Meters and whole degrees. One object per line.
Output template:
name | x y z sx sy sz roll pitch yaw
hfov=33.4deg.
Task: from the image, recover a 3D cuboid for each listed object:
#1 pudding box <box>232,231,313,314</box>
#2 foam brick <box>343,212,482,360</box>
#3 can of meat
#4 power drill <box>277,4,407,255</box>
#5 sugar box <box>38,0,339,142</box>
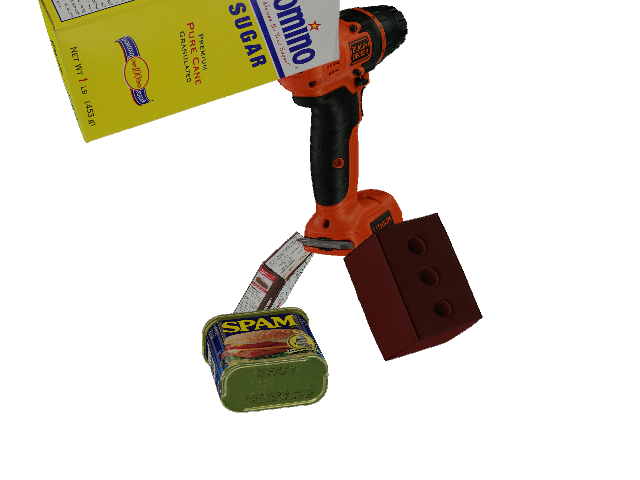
pudding box | -0.054 0.049 1.271 0.039 0.090 0.113 32 28 4
foam brick | 0.059 0.031 0.699 0.052 0.078 0.051 -15 -14 -31
can of meat | -0.050 0.108 0.960 0.102 0.057 0.084 -5 27 -14
power drill | 0.027 -0.093 0.872 0.057 0.188 0.184 4 21 30
sugar box | -0.074 -0.130 0.655 0.176 0.048 0.093 -19 -37 -12
